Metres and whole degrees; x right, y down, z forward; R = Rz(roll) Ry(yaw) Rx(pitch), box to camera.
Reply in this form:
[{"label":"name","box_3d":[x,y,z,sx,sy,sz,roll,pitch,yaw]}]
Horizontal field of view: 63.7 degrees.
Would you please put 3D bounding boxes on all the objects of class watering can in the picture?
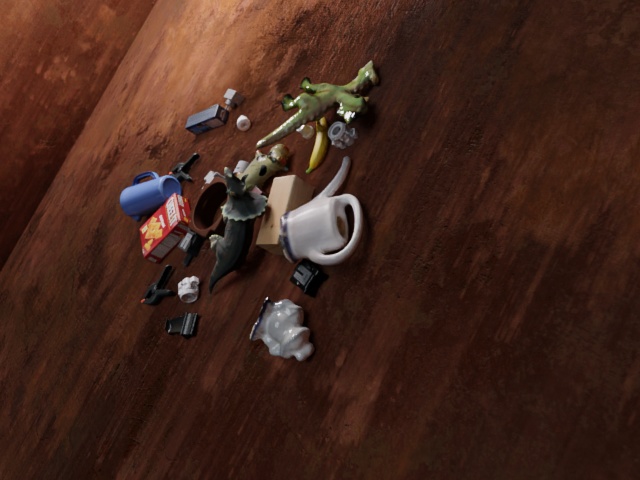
[{"label":"watering can","box_3d":[0.004,-0.068,1.344,0.223,0.102,0.356,-17,46,17]}]

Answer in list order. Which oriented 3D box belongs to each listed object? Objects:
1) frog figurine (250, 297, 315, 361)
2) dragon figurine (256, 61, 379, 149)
[{"label":"frog figurine","box_3d":[-0.078,0.227,1.279,0.160,0.121,0.139,25,75,12]},{"label":"dragon figurine","box_3d":[0.022,-0.371,1.448,0.244,0.120,0.417,15,56,43]}]
